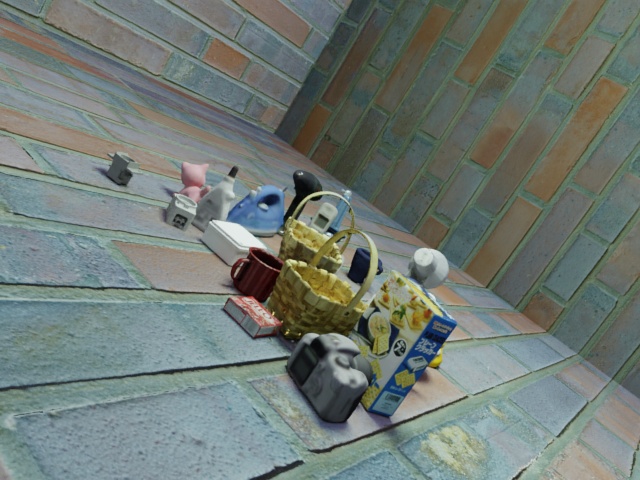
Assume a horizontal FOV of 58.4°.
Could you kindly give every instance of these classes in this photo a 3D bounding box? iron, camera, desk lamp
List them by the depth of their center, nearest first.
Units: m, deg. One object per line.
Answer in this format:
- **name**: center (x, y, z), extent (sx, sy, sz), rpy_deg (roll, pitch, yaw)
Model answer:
- **camera**: center (0.039, 0.221, 0.959), extent (0.137, 0.100, 0.142), rpy_deg (22, 16, -41)
- **iron**: center (-0.169, -0.095, 1.580), extent (0.118, 0.141, 0.259), rpy_deg (35, 13, 14)
- **desk lamp**: center (0.278, 0.119, 1.683), extent (0.117, 0.213, 0.204), rpy_deg (37, 13, 22)

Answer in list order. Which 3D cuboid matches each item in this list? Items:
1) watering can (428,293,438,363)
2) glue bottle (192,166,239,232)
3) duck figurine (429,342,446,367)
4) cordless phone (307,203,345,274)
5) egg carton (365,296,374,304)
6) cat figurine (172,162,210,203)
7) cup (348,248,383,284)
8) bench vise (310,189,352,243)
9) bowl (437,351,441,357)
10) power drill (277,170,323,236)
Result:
- **watering can**: center (0.171, 0.190, 1.189), extent (0.173, 0.194, 0.100), rpy_deg (26, 14, -26)
- **glue bottle**: center (-0.237, -0.098, 1.352), extent (0.078, 0.173, 0.037), rpy_deg (34, 12, 8)
- **duck figurine**: center (0.286, 0.264, 1.436), extent (0.077, 0.086, 0.105), rpy_deg (40, 14, 32)
- **cordless phone**: center (0.014, 0.006, 1.539), extent (0.147, 0.185, 0.094), rpy_deg (32, 12, 1)
- **egg carton**: center (0.169, 0.189, 1.478), extent (0.107, 0.069, 0.151), rpy_deg (35, 13, 14)
- **cat figurine**: center (-0.316, -0.141, 1.452), extent (0.067, 0.117, 0.127), rpy_deg (19, 18, -46)
- **cup**: center (0.135, 0.091, 1.718), extent (0.092, 0.095, 0.117), rpy_deg (20, 17, -44)
- **bench vise**: center (0.044, -0.036, 1.693), extent (0.122, 0.219, 0.207), rpy_deg (26, 14, -26)
- **bowl**: center (0.192, 0.239, 1.328), extent (0.167, 0.074, 0.167), rpy_deg (31, 12, -7)
- **power drill**: center (-0.071, -0.113, 1.736), extent (0.075, 0.208, 0.230), rpy_deg (35, 13, 14)
